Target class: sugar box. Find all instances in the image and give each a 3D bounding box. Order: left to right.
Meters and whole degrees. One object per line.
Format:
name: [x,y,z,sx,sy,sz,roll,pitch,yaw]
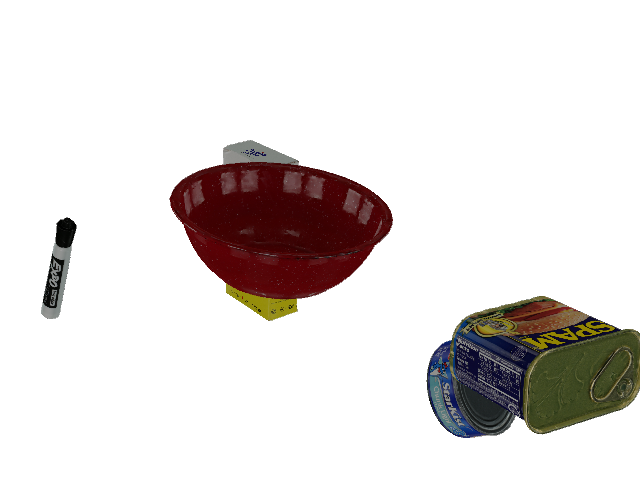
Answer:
sugar box: [-0.065,-0.011,1.155,0.048,0.176,0.093,-18,28,-33]

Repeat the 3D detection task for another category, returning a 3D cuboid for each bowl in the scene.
bowl: [-0.030,-0.002,0.781,0.162,0.055,0.162,6,25,-3]

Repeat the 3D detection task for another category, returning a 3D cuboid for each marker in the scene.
marker: [-0.256,0.027,1.044,0.020,0.121,0.020,13,36,-10]

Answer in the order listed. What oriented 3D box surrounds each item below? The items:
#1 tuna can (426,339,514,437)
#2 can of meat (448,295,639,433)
tuna can: [0.129,0.124,0.905,0.085,0.086,0.034,0,-13,-44]
can of meat: [0.149,0.079,0.713,0.101,0.057,0.084,-10,20,-29]
